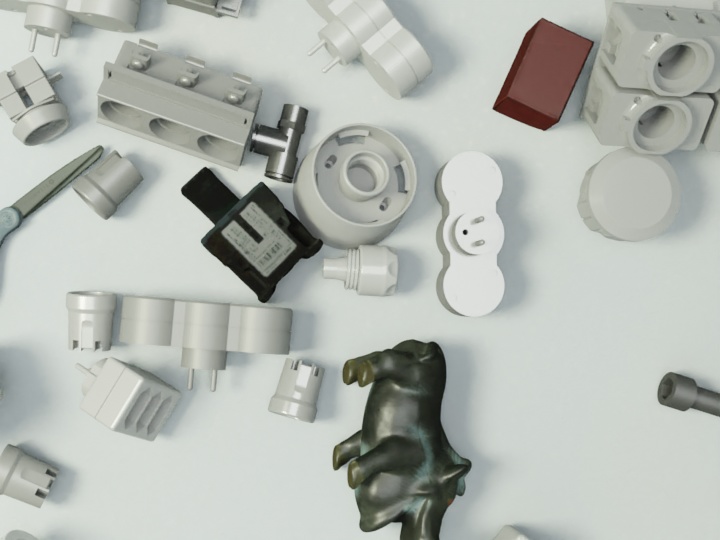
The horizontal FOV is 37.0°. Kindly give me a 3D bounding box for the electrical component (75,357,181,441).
[{"bbox_3d":[-0.198,0.096,0.869,0.077,0.066,0.047,28,84,25],"label":"electrical component"}]

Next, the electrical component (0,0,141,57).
[{"bbox_3d":[-0.252,-0.211,0.877,0.138,0.052,0.073,10,87,-5],"label":"electrical component"}]

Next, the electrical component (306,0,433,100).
[{"bbox_3d":[-0.010,-0.196,0.903,0.074,0.052,0.138,-41,92,-6],"label":"electrical component"}]

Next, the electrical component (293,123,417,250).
[{"bbox_3d":[-0.003,-0.072,0.905,0.099,0.064,0.099,3,76,-14],"label":"electrical component"}]

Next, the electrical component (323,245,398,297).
[{"bbox_3d":[0.000,0.000,0.901,0.062,0.043,0.043,3,87,-5],"label":"electrical component"}]

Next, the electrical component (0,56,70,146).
[{"bbox_3d":[-0.268,-0.135,0.876,0.066,0.048,0.055,-30,84,-6],"label":"electrical component"}]

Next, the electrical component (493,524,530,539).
[{"bbox_3d":[0.143,0.267,0.897,0.096,0.061,0.061,40,84,-3],"label":"electrical component"}]

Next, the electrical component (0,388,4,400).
[{"bbox_3d":[-0.329,0.109,0.831,0.108,0.108,0.060,-30,97,-7],"label":"electrical component"}]

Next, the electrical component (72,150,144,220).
[{"bbox_3d":[-0.206,-0.071,0.884,0.040,0.040,0.046,44,78,-3],"label":"electrical component"}]

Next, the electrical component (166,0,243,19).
[{"bbox_3d":[-0.124,-0.280,0.889,0.079,0.063,0.121,15,86,-6],"label":"electrical component"}]

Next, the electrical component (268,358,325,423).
[{"bbox_3d":[-0.052,0.100,0.894,0.040,0.040,0.046,16,79,-5],"label":"electrical component"}]

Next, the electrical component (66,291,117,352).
[{"bbox_3d":[-0.220,0.042,0.878,0.040,0.040,0.046,3,94,-6],"label":"electrical component"}]

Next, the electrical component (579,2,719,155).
[{"bbox_3d":[0.293,-0.155,0.897,0.186,0.060,0.105,2,127,-11],"label":"electrical component"}]

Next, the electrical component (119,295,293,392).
[{"bbox_3d":[-0.127,0.062,0.880,0.138,0.052,0.073,5,88,-6],"label":"electrical component"}]

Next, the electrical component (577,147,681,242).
[{"bbox_3d":[0.229,-0.063,0.925,0.080,0.051,0.080,0,88,-6],"label":"electrical component"}]

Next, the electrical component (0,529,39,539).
[{"bbox_3d":[-0.266,0.263,0.831,0.060,0.108,0.108,-33,91,0],"label":"electrical component"}]

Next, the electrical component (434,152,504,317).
[{"bbox_3d":[0.094,-0.030,0.897,0.052,0.074,0.138,0,88,-6],"label":"electrical component"}]

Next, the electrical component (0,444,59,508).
[{"bbox_3d":[-0.272,0.167,0.867,0.046,0.040,0.040,26,85,-10],"label":"electrical component"}]

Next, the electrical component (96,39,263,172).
[{"bbox_3d":[-0.146,-0.136,0.879,0.121,0.078,0.063,19,64,-5],"label":"electrical component"}]

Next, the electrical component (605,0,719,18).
[{"bbox_3d":[0.266,-0.221,0.937,0.100,0.048,0.099,-5,87,-6],"label":"electrical component"}]
